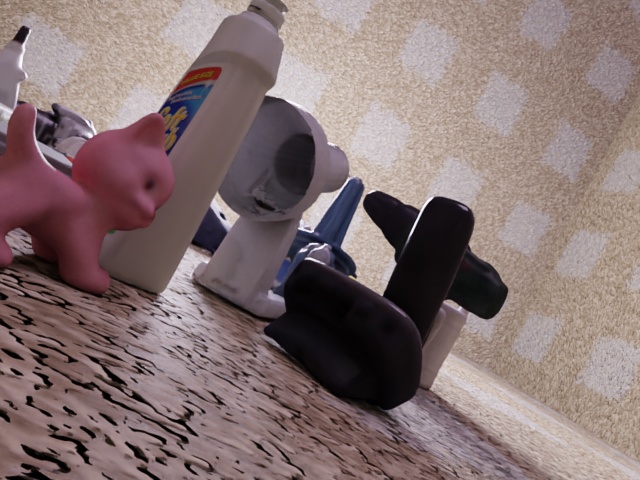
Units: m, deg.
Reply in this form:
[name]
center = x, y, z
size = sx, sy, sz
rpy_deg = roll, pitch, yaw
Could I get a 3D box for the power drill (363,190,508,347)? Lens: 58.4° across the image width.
[power drill]
center = 0.108, 0.065, 0.736
size = 0.228, 0.208, 0.076
rpy_deg = 29, -2, 26

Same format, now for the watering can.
[watering can]
center = 0.155, 0.102, 0.821
size = 0.101, 0.194, 0.172
rpy_deg = 30, -2, -19

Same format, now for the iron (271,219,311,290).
[iron]
center = -0.064, 0.016, 1.065
size = 0.119, 0.141, 0.257
rpy_deg = 30, -2, -23

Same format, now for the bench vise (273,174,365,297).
[bench vise]
center = 0.017, 0.008, 0.792
size = 0.122, 0.220, 0.207
rpy_deg = 30, -2, -20

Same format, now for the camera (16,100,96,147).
[camera]
center = -0.462, -0.187, 0.959
size = 0.137, 0.101, 0.142
rpy_deg = 31, -2, -44

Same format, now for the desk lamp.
[desk lamp]
center = -0.049, -0.030, 0.625
size = 0.117, 0.213, 0.204
rpy_deg = 29, -2, 21

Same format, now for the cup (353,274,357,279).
[cup]
center = 0.005, 0.083, 1.140
size = 0.118, 0.095, 0.091
rpy_deg = 30, -2, -30

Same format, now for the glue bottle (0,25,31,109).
[glue bottle]
center = -0.468, -0.236, 0.835
size = 0.037, 0.173, 0.078
rpy_deg = 28, -2, 44

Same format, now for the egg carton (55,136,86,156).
[egg carton]
center = -0.338, -0.102, 0.894
size = 0.151, 0.069, 0.107
rpy_deg = 31, -2, -39

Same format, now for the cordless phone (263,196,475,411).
[cordless phone]
center = 0.049, 0.038, 0.507
size = 0.147, 0.185, 0.094
rpy_deg = 28, -2, 38

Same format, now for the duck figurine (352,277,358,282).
[duck figurine]
center = 0.027, 0.095, 0.940
size = 0.104, 0.086, 0.078
rpy_deg = 29, -2, 10

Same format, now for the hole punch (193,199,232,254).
[hole punch]
center = -0.190, -0.027, 1.030
size = 0.101, 0.091, 0.109
rpy_deg = 29, -2, 5

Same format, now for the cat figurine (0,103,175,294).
[cat figurine]
center = -0.143, -0.036, 0.351
size = 0.067, 0.118, 0.128
rpy_deg = 28, -2, 31
